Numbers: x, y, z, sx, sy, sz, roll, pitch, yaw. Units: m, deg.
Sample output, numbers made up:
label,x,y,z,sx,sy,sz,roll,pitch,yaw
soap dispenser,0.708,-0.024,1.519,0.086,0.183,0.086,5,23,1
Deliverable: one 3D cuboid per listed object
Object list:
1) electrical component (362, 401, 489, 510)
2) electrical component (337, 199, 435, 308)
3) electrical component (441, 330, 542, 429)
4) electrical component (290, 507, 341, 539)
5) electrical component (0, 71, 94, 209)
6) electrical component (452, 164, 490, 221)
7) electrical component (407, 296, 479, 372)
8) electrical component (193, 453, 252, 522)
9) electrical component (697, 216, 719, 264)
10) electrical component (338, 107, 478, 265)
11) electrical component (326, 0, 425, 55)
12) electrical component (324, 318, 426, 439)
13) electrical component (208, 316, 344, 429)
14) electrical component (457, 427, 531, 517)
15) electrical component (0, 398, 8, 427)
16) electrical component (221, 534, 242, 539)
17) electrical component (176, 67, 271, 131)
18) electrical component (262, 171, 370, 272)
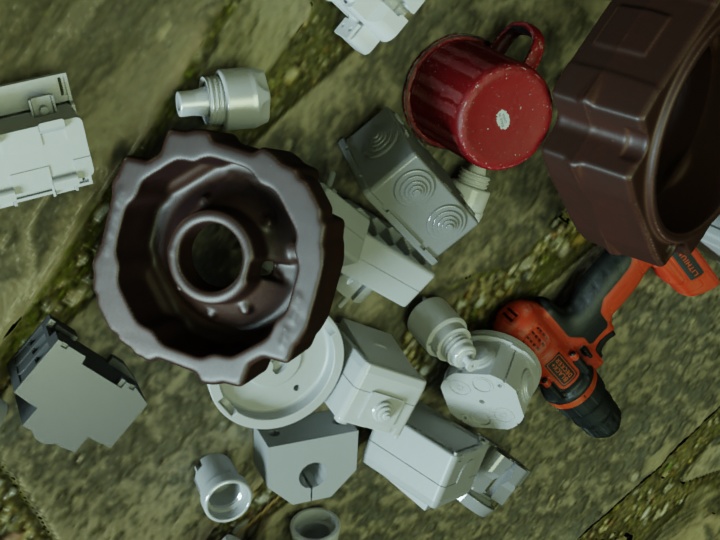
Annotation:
label,x,y,z,sx,sy,sz,roll,pitch,yaw
electrical component,0.049,0.154,0.915,0.062,0.096,0.061,-4,118,-56
electrical component,0.000,0.000,0.846,0.083,0.047,0.075,29,114,-33
electrical component,0.111,0.094,0.916,0.080,0.080,0.051,62,38,-32
electrical component,-0.039,0.247,0.944,0.044,0.044,0.065,-12,122,-20
electrical component,-0.238,-0.073,0.691,0.121,0.063,0.078,-17,119,-18
electrical component,0.089,-0.067,0.864,0.035,0.035,0.061,14,104,-29
electrical component,0.072,0.056,0.890,0.040,0.078,0.040,-19,133,-22
electrical component,-0.113,0.175,0.872,0.040,0.046,0.040,-10,116,-21
electrical component,0.346,-0.030,0.958,0.109,0.109,0.056,29,96,-32
electrical component,0.037,-0.065,0.804,0.048,0.099,0.100,-39,124,11
electrical component,0.006,-0.200,0.751,0.057,0.058,0.078,38,94,-36
electrical component,0.007,0.086,0.858,0.062,0.096,0.061,21,102,-31
electrical component,-0.073,0.061,0.830,0.108,0.060,0.108,-10,116,-21
electrical component,0.109,0.185,0.975,0.078,0.058,0.057,36,91,-33
electrical component,-0.285,0.100,0.754,0.055,0.055,0.047,-43,119,-2
electrical component,-0.086,0.266,0.893,0.060,0.108,0.108,-49,123,-5
electrical component,-0.096,-0.118,0.749,0.062,0.043,0.043,-9,116,-20
electrical component,-0.036,-0.040,0.800,0.047,0.083,0.075,37,56,-33
